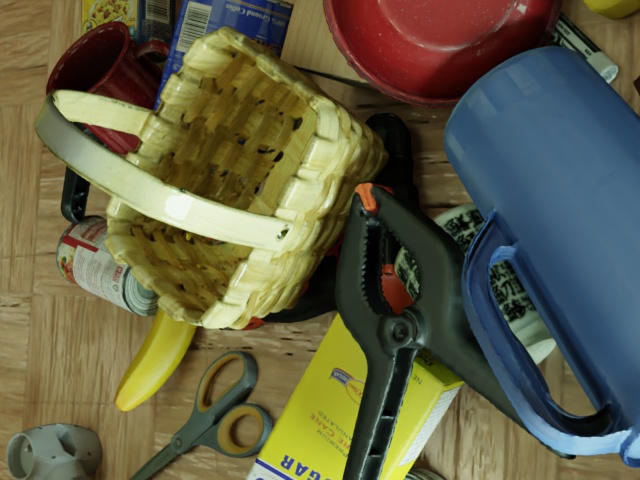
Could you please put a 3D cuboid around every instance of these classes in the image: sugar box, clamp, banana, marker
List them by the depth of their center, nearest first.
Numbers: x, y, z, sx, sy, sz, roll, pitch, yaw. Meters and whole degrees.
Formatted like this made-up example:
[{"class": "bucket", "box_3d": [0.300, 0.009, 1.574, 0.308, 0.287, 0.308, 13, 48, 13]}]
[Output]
[{"class": "clamp", "box_3d": [0.053, 0.067, 0.676, 0.165, 0.036, 0.210, -31, 68, 27]}, {"class": "marker", "box_3d": [0.158, -0.149, 0.728, 0.020, 0.020, 0.121, -50, 57, 24]}, {"class": "sugar box", "box_3d": [0.016, 0.142, 0.745, 0.093, 0.048, 0.176, 36, 106, 25]}, {"class": "banana", "box_3d": [-0.133, 0.054, 0.922, 0.037, 0.069, 0.198, -143, 61, -69]}, {"class": "clamp", "box_3d": [-0.220, -0.091, 1.004, 0.120, 0.039, 0.172, -38, 50, -13]}]

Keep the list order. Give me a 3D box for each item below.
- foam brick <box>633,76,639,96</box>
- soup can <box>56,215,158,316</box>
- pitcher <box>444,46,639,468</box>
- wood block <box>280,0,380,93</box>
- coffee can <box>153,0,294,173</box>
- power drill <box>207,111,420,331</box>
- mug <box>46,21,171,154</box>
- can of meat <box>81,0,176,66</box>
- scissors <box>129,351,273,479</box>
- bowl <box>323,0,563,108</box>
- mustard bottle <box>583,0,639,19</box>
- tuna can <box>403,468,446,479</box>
[{"class": "foam brick", "box_3d": [0.226, -0.078, 0.620, 0.053, 0.051, 0.078, -43, 24, 25]}, {"class": "soup can", "box_3d": [-0.181, 0.022, 0.962, 0.102, 0.068, 0.068, 20, 98, 39]}, {"class": "pitcher", "box_3d": [0.164, 0.005, 0.630, 0.145, 0.149, 0.243, -46, 55, 26]}, {"class": "wood block", "box_3d": [0.054, -0.213, 0.776, 0.090, 0.090, 0.206, 20, 99, 40]}, {"class": "coffee can", "box_3d": [-0.076, -0.131, 0.869, 0.103, 0.102, 0.140, 22, 99, 39]}, {"class": "power drill", "box_3d": [-0.005, 0.001, 0.824, 0.188, 0.057, 0.184, -4, 83, 40]}, {"class": "mug", "box_3d": [-0.166, -0.133, 0.925, 0.117, 0.081, 0.093, -25, 44, 22]}, {"class": "can of meat", "box_3d": [-0.179, -0.205, 0.993, 0.102, 0.057, 0.084, -3, 85, 40]}, {"class": "scissors", "box_3d": [-0.105, 0.183, 0.915, 0.096, 0.016, 0.202, 49, 115, 33]}, {"class": "bowl", "box_3d": [0.081, -0.167, 0.690, 0.162, 0.055, 0.162, 0, 96, 3]}, {"class": "mustard bottle", "box_3d": [0.236, -0.220, 0.645, 0.192, 0.058, 0.096, -28, 70, 34]}, {"class": "tuna can", "box_3d": [0.064, 0.206, 0.759, 0.086, 0.033, 0.086, -5, 82, 39]}]
